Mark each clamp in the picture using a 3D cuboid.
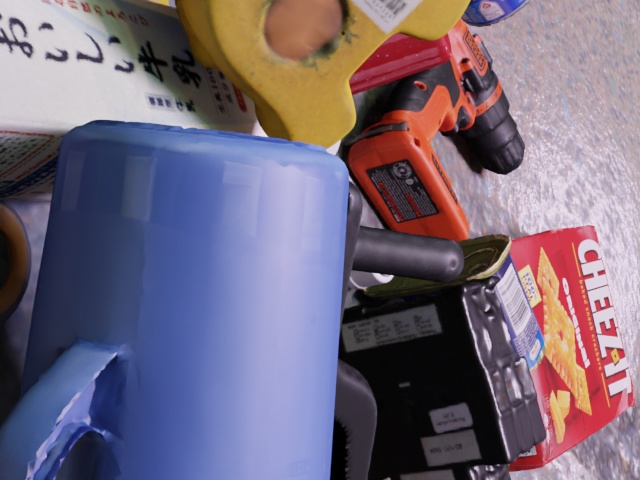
[{"bbox_3d":[-0.012,0.076,0.553,0.164,0.036,0.210,-44,134,-13],"label":"clamp"},{"bbox_3d":[-0.004,0.001,0.588,0.171,0.120,0.039,-2,97,-51],"label":"clamp"}]

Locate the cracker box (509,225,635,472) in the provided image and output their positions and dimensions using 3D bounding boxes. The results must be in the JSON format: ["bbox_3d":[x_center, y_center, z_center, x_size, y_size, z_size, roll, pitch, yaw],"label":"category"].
[{"bbox_3d":[0.172,0.078,0.842,0.213,0.072,0.164,-8,85,-56],"label":"cracker box"}]

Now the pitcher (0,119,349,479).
[{"bbox_3d":[-0.059,0.081,0.392,0.144,0.149,0.243,6,93,-19],"label":"pitcher"}]

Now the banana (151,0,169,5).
[{"bbox_3d":[-0.081,-0.192,0.581,0.069,0.037,0.198,21,77,-34],"label":"banana"}]

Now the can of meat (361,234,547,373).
[{"bbox_3d":[0.091,0.051,0.710,0.057,0.102,0.084,-48,119,-50],"label":"can of meat"}]

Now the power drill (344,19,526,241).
[{"bbox_3d":[0.093,-0.078,0.802,0.184,0.057,0.187,53,38,-29],"label":"power drill"}]

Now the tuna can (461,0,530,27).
[{"bbox_3d":[0.146,-0.224,0.901,0.033,0.086,0.086,41,47,-37],"label":"tuna can"}]

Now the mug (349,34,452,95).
[{"bbox_3d":[0.039,-0.143,0.706,0.117,0.081,0.093,-3,76,-77],"label":"mug"}]

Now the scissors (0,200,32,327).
[{"bbox_3d":[-0.148,0.063,0.440,0.096,0.016,0.202,-9,86,-55],"label":"scissors"}]
